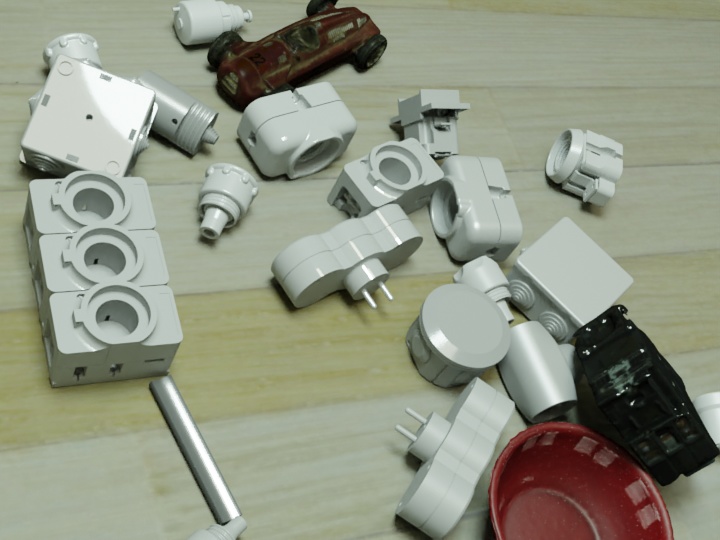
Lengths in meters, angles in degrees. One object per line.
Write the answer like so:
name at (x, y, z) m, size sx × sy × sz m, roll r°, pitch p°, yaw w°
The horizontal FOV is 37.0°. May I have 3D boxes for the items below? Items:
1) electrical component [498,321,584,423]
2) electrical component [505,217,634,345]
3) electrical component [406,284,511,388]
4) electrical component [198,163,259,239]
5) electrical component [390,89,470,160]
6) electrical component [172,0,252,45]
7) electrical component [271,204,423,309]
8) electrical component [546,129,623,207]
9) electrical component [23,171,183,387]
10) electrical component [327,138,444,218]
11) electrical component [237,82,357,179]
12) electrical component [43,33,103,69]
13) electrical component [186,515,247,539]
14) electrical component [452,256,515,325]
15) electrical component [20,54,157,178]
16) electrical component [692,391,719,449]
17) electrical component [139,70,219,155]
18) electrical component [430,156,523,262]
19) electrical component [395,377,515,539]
electrical component at (0.166, 0.085, 0.930) m, size 0.079 × 0.043 × 0.077 m, roll -8°, pitch 62°, yaw -28°
electrical component at (0.187, 0.013, 0.985) m, size 0.099 × 0.048 × 0.100 m, roll 45°, pitch 52°, yaw 10°
electrical component at (0.082, 0.056, 0.907) m, size 0.080 × 0.051 × 0.080 m, roll 12°, pitch 54°, yaw -16°
electrical component at (-0.116, -0.055, 0.901) m, size 0.048 × 0.048 × 0.062 m, roll 24°, pitch 58°, yaw -7°
electrical component at (0.067, -0.135, 1.018) m, size 0.042 × 0.081 × 0.063 m, roll -5°, pitch 89°, yaw -26°
electrical component at (-0.139, -0.236, 1.016) m, size 0.078 × 0.040 × 0.040 m, roll -15°, pitch 65°, yaw -31°
electrical component at (0.000, 0.000, 0.909) m, size 0.138 × 0.052 × 0.073 m, roll -23°, pitch 69°, yaw -34°
electrical component at (0.224, -0.107, 1.079) m, size 0.057 × 0.058 × 0.078 m, roll 21°, pitch 52°, yaw -13°
electrical component at (-0.196, 0.004, 0.813) m, size 0.089 × 0.061 × 0.150 m, roll -4°, pitch 60°, yaw -26°
electrical component at (0.025, -0.078, 0.970) m, size 0.089 × 0.055 × 0.050 m, roll -26°, pitch 71°, yaw -35°
electrical component at (-0.054, -0.123, 0.968) m, size 0.095 × 0.053 × 0.059 m, roll -21°, pitch 68°, yaw -33°
electrical component at (-0.242, -0.168, 0.923) m, size 0.048 × 0.048 × 0.062 m, roll -13°, pitch 71°, yaw -30°
electrical component at (-0.102, 0.193, 0.744) m, size 0.035 × 0.035 × 0.061 m, roll 44°, pitch 49°, yaw 9°
electrical component at (0.113, 0.022, 0.950) m, size 0.043 × 0.043 × 0.062 m, roll -18°, pitch 67°, yaw -32°
electrical component at (-0.220, -0.117, 0.873) m, size 0.100 × 0.048 × 0.099 m, roll 21°, pitch 78°, yaw -10°
electrical component at (0.323, 0.137, 0.968) m, size 0.040 × 0.040 × 0.046 m, roll 7°, pitch 62°, yaw -20°
electrical component at (-0.159, -0.134, 0.935) m, size 0.081 × 0.043 × 0.043 m, roll 32°, pitch 51°, yaw -1°
electrical component at (0.103, -0.057, 0.992) m, size 0.059 × 0.053 × 0.095 m, roll 1°, pitch 58°, yaw -24°
electrical component at (0.062, 0.136, 0.843) m, size 0.074 × 0.052 × 0.138 m, roll 34°, pitch 51°, yaw 1°
